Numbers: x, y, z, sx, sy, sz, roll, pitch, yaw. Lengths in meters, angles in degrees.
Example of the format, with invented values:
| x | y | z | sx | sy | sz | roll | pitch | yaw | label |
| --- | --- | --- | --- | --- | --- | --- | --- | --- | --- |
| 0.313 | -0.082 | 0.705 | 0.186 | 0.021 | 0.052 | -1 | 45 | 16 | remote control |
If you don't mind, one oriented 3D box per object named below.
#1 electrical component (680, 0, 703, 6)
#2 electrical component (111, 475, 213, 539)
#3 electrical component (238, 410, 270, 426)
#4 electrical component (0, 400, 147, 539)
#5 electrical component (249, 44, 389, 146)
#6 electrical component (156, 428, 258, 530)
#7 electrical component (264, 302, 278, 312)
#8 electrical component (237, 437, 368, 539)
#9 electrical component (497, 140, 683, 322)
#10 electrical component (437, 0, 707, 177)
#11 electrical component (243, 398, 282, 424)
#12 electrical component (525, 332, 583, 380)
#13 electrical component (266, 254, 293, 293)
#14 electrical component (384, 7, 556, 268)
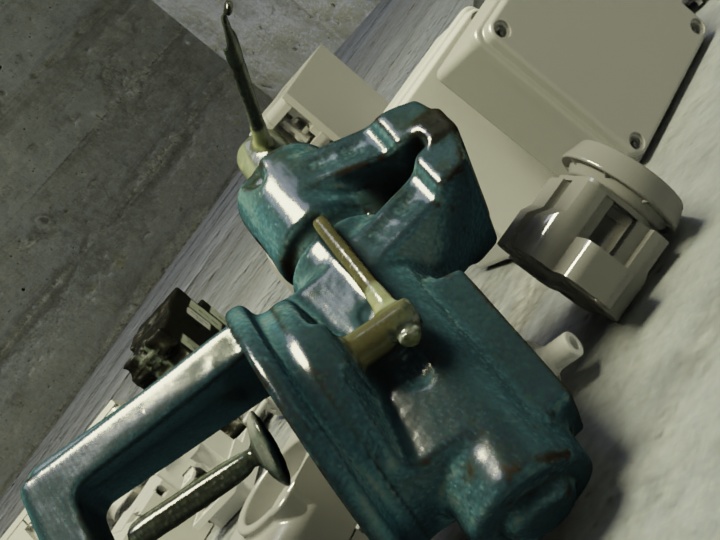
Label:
| x | y | z | sx | sy | sz | roll | pitch | yaw | label |
| --- | --- | --- | --- | --- | --- | --- | --- | --- | --- |
| 0.178 | -0.189 | 0.647 | 0.040 | 0.078 | 0.040 | -41 | 0 | 0 | electrical component |
| -0.148 | 0.194 | 0.777 | 0.056 | 0.050 | 0.089 | -33 | 21 | 56 | electrical component |
| -0.086 | 0.106 | 0.849 | 0.035 | 0.035 | 0.061 | -49 | 14 | 11 | electrical component |
| -0.211 | 0.199 | 0.864 | 0.186 | 0.060 | 0.105 | -51 | -20 | 2 | electrical component |
| -0.004 | -0.092 | 0.850 | 0.062 | 0.150 | 0.089 | -42 | 14 | 37 | electrical component |
| -0.106 | 0.138 | 0.756 | 0.042 | 0.064 | 0.081 | -47 | 12 | 17 | electrical component |
| -0.042 | 0.058 | 0.748 | 0.044 | 0.065 | 0.044 | -33 | 32 | 23 | electrical component |
| -0.016 | 0.113 | 0.495 | 0.054 | 0.059 | 0.095 | -36 | 19 | 53 | electrical component |
| 0.100 | -0.018 | 0.461 | 0.057 | 0.058 | 0.078 | -54 | 11 | -1 | electrical component |
| 0.115 | -0.117 | 0.578 | 0.108 | 0.109 | 0.056 | -57 | 10 | -27 | electrical component |
| -0.062 | 0.082 | 0.807 | 0.079 | 0.044 | 0.077 | -56 | 12 | -22 | electrical component |
| 0.067 | 0.046 | 0.448 | 0.061 | 0.035 | 0.035 | -41 | 15 | 32 | electrical component |
| -0.033 | -0.001 | 0.865 | 0.051 | 0.080 | 0.080 | -45 | 12 | 4 | electrical component |
| 0.069 | -0.076 | 0.627 | 0.108 | 0.109 | 0.056 | -55 | 9 | -19 | electrical component |
